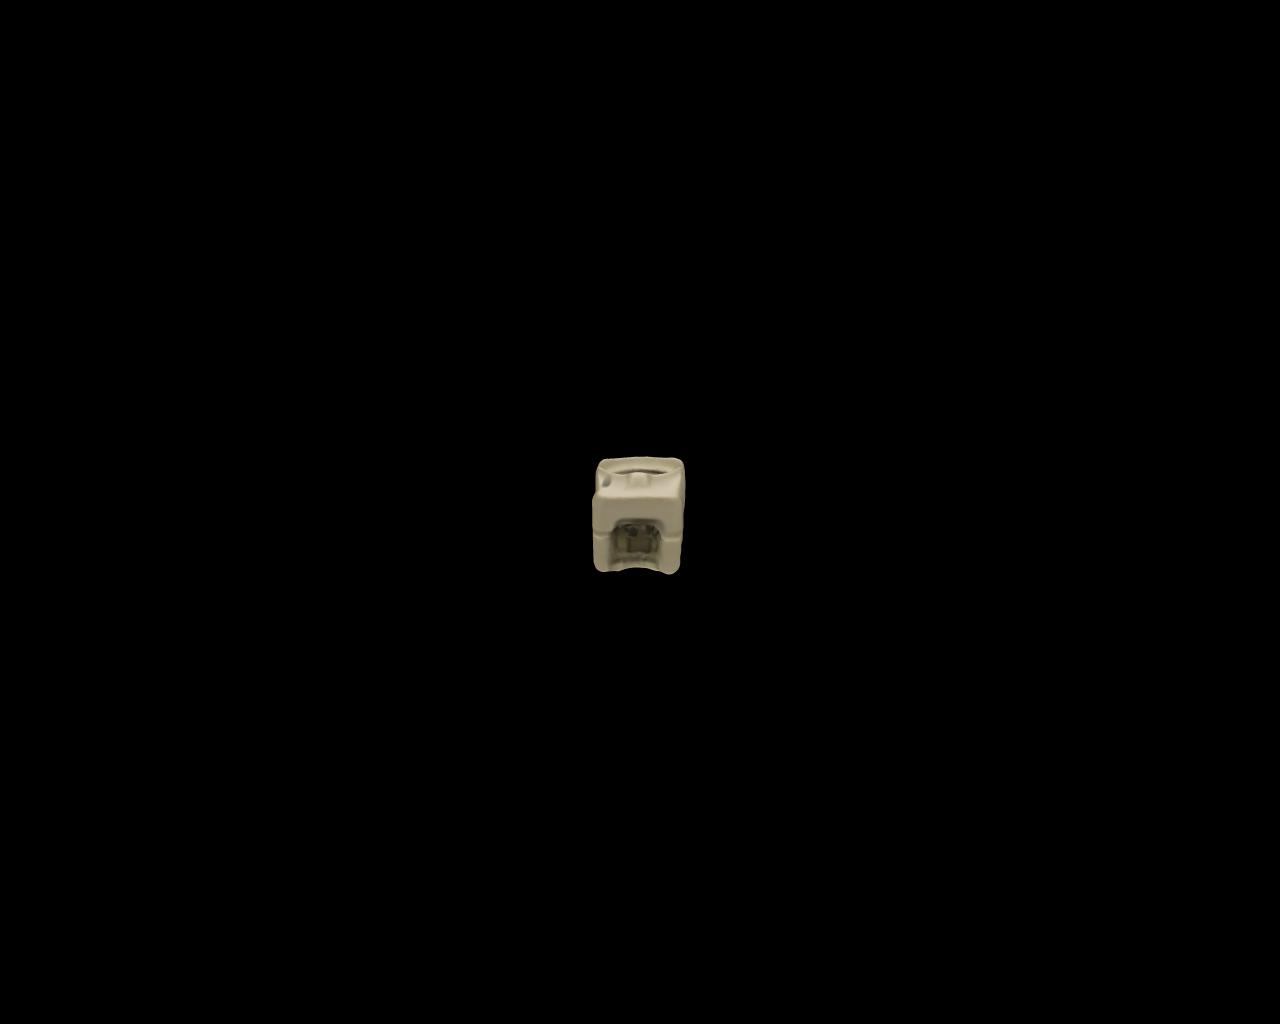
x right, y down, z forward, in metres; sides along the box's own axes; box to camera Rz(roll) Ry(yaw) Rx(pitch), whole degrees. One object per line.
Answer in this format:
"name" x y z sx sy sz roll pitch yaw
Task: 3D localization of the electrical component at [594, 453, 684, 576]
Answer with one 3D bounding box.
"electrical component" 0.001 -0.003 0.650 0.050 0.055 0.089 1 16 4
